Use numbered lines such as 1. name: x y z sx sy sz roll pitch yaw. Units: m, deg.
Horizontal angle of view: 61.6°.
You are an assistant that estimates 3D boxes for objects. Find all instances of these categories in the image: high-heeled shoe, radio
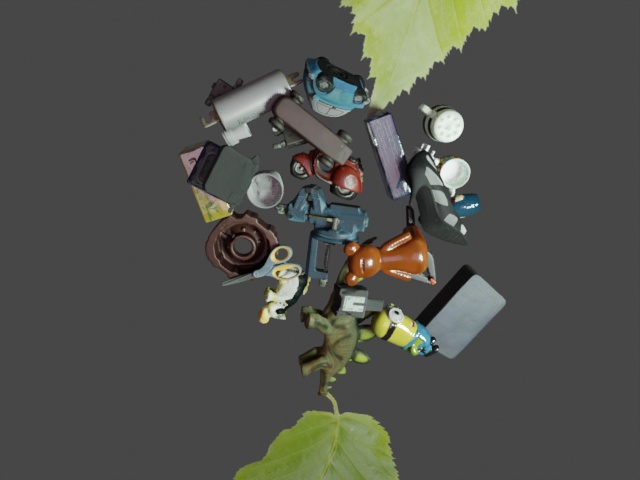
1. high-heeled shoe: 0.284 -0.096 1.263 0.248 0.086 0.145 34 64 -34
2. radio: 0.362 0.191 1.402 0.131 0.073 0.229 35 105 -15

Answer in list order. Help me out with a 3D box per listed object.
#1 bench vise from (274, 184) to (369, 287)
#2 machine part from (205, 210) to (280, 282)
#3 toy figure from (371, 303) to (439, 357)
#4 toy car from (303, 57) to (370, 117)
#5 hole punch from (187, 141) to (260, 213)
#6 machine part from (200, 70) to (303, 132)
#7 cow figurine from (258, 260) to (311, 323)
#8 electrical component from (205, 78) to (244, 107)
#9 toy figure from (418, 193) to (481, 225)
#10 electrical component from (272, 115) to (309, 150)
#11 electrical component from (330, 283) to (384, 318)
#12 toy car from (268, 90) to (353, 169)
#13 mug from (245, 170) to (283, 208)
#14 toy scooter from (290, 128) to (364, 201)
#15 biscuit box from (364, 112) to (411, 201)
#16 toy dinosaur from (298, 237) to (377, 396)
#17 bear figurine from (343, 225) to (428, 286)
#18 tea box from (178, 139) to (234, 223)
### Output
1. bench vise: -0.002 -0.006 1.289 0.224 0.129 0.240 6 104 -3
2. machine part: -0.188 0.013 1.315 0.179 0.056 0.179 -1 109 -2
3. toy figure: 0.208 0.231 1.330 0.180 0.082 0.089 37 85 -18
4. toy car: 0.025 -0.329 1.198 0.161 0.109 0.103 18 130 -22
5. hole punch: -0.210 -0.143 1.158 0.115 0.092 0.142 30 82 -47
6. machine part: -0.149 -0.306 1.183 0.243 0.079 0.079 -27 109 -7
7. cow figurine: -0.092 0.143 1.360 0.098 0.068 0.167 21 106 -15
8. electrical component: -0.215 -0.332 1.214 0.063 0.021 0.094 34 104 -13
9. toy figure: 0.314 -0.073 1.318 0.155 0.058 0.064 -14 101 6
10. electrical component: -0.065 -0.254 1.228 0.102 0.045 0.078 -11 75 4
11. electrical component: 0.090 0.146 1.295 0.119 0.048 0.074 2 102 -19
12. toy car: -0.018 -0.239 1.177 0.202 0.053 0.089 35 90 -16
13. mug: -0.135 -0.123 1.245 0.110 0.107 0.080 -7 107 4
14. toy scooter: 0.031 -0.181 1.255 0.184 0.075 0.135 24 104 -6
15. biscuit box: 0.164 -0.195 1.265 0.063 0.059 0.202 -20 108 1
16. toy dinosaur: 0.050 0.210 1.377 0.199 0.105 0.470 1 113 -14
17. bear figurine: 0.151 0.040 1.271 0.196 0.132 0.120 -7 103 2
18. tea box: -0.257 -0.137 1.238 0.068 0.098 0.169 -19 110 3
